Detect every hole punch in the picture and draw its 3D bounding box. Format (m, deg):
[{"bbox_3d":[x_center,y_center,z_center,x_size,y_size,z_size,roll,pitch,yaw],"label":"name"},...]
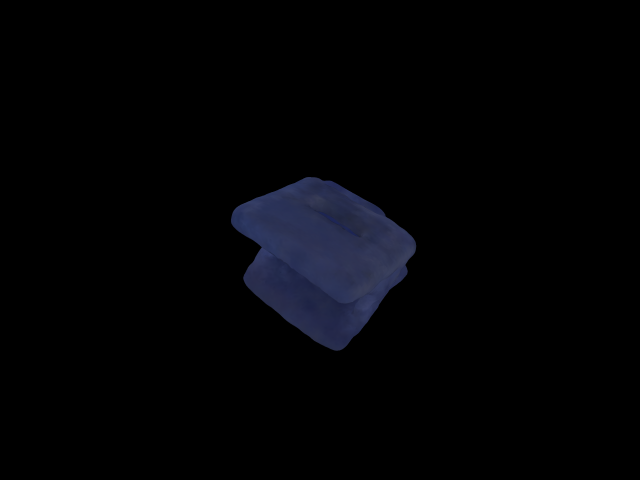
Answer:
[{"bbox_3d":[0.004,0.001,0.400,0.108,0.091,0.101,33,62,21],"label":"hole punch"}]
